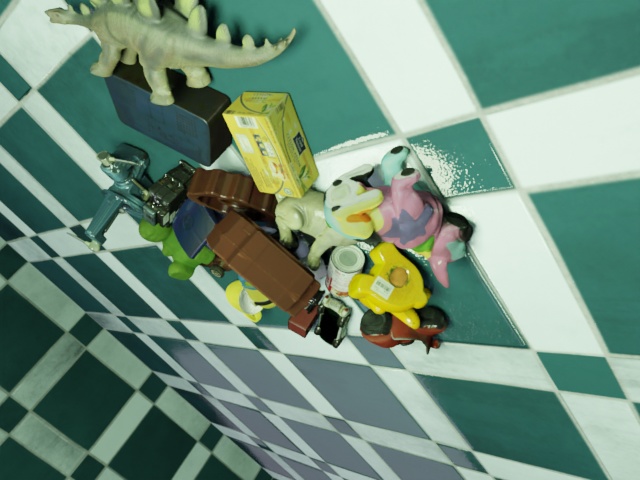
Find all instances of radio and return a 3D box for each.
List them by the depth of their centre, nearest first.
[{"bbox_3d":[-0.271,-0.234,0.975,0.230,0.073,0.131,28,149,14],"label":"radio"}]

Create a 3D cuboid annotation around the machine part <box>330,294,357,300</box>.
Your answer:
[{"bbox_3d":[0.092,0.121,1.138,0.139,0.039,0.084,19,154,14],"label":"machine part"}]

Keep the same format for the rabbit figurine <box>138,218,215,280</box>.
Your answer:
[{"bbox_3d":[-0.337,-0.017,1.249,0.121,0.159,0.170,-30,133,26],"label":"rabbit figurine"}]

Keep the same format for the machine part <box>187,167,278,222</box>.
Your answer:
[{"bbox_3d":[-0.160,-0.084,1.025,0.179,0.056,0.179,15,170,3],"label":"machine part"}]

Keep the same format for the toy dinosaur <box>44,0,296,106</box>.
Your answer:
[{"bbox_3d":[-0.240,-0.311,0.815,0.472,0.105,0.198,20,142,16],"label":"toy dinosaur"}]

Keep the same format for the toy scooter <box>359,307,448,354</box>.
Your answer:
[{"bbox_3d":[0.179,0.190,1.101,0.184,0.075,0.135,-9,142,28],"label":"toy scooter"}]

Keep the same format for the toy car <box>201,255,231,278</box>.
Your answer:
[{"bbox_3d":[-0.282,0.039,1.339,0.202,0.089,0.053,11,141,37],"label":"toy car"}]

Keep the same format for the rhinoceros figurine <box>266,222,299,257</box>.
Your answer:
[{"bbox_3d":[-0.097,0.032,1.174,0.112,0.073,0.190,22,145,-5],"label":"rhinoceros figurine"}]

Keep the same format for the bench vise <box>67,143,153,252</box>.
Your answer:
[{"bbox_3d":[-0.458,-0.088,1.210,0.129,0.240,0.223,26,164,9],"label":"bench vise"}]

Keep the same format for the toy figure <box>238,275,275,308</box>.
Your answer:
[{"bbox_3d":[-0.146,0.099,1.299,0.089,0.082,0.179,19,142,25],"label":"toy figure"}]

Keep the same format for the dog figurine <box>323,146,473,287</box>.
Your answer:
[{"bbox_3d":[0.126,-0.014,0.814,0.192,0.109,0.219,-28,120,6],"label":"dog figurine"}]

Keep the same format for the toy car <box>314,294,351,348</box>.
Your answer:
[{"bbox_3d":[0.031,0.195,1.284,0.074,0.056,0.201,32,148,17],"label":"toy car"}]

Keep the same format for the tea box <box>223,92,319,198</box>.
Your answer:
[{"bbox_3d":[-0.078,-0.157,0.896,0.098,0.068,0.169,13,144,31],"label":"tea box"}]

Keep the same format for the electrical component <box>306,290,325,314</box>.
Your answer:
[{"bbox_3d":[-0.053,0.115,1.262,0.119,0.048,0.075,35,148,-3],"label":"electrical component"}]

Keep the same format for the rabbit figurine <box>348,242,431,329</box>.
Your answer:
[{"bbox_3d":[0.131,0.091,1.014,0.162,0.122,0.173,26,159,-7],"label":"rabbit figurine"}]

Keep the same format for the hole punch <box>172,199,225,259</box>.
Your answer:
[{"bbox_3d":[-0.252,-0.035,1.131,0.116,0.092,0.142,45,117,3],"label":"hole punch"}]

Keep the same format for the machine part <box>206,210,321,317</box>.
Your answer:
[{"bbox_3d":[-0.104,0.037,0.983,0.201,0.087,0.201,42,177,-18],"label":"machine part"}]

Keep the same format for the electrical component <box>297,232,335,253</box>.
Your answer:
[{"bbox_3d":[-0.002,-0.003,1.077,0.094,0.021,0.063,-12,125,51],"label":"electrical component"}]

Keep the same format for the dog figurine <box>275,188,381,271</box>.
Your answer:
[{"bbox_3d":[0.026,-0.051,0.930,0.172,0.121,0.190,41,136,-20],"label":"dog figurine"}]

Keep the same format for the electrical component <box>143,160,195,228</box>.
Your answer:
[{"bbox_3d":[-0.322,-0.091,1.156,0.058,0.134,0.114,35,148,5],"label":"electrical component"}]
